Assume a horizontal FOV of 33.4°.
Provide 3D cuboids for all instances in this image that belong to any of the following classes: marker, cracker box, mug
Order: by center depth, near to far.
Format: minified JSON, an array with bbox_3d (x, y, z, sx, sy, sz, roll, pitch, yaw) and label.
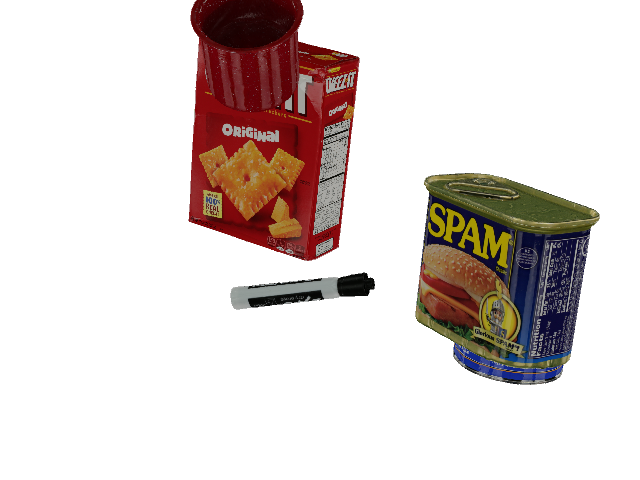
[{"bbox_3d":[-0.015,0.041,0.870,0.121,0.020,0.020,-7,-2,18],"label":"marker"},{"bbox_3d":[-0.060,-0.173,0.916,0.093,0.117,0.081,-3,-36,0],"label":"mug"},{"bbox_3d":[-0.055,-0.102,1.129,0.164,0.214,0.072,19,27,28],"label":"cracker box"}]

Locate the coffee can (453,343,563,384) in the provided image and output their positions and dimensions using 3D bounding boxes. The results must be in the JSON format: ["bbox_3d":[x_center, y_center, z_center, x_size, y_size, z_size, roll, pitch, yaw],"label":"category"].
[{"bbox_3d":[0.182,0.047,0.980,0.103,0.140,0.103,6,16,-2],"label":"coffee can"}]

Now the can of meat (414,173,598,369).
[{"bbox_3d":[0.099,0.015,0.592,0.057,0.084,0.102,-6,20,-32],"label":"can of meat"}]
